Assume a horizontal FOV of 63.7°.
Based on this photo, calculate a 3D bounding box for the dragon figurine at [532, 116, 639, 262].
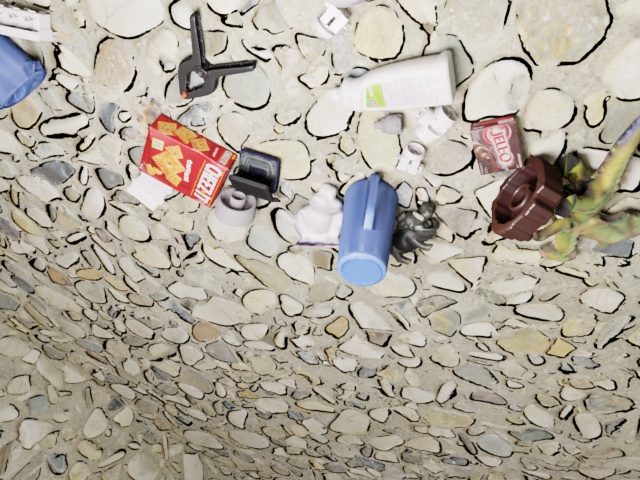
[{"bbox_3d":[0.591,-0.074,1.075,0.242,0.125,0.402,17,139,-20],"label":"dragon figurine"}]

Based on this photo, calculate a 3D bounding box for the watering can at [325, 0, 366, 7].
[{"bbox_3d":[0.067,-0.541,0.813,0.224,0.106,0.339,9,135,12],"label":"watering can"}]

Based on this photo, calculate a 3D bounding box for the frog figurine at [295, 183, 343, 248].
[{"bbox_3d":[0.004,-0.065,1.301,0.137,0.123,0.159,6,97,26],"label":"frog figurine"}]
